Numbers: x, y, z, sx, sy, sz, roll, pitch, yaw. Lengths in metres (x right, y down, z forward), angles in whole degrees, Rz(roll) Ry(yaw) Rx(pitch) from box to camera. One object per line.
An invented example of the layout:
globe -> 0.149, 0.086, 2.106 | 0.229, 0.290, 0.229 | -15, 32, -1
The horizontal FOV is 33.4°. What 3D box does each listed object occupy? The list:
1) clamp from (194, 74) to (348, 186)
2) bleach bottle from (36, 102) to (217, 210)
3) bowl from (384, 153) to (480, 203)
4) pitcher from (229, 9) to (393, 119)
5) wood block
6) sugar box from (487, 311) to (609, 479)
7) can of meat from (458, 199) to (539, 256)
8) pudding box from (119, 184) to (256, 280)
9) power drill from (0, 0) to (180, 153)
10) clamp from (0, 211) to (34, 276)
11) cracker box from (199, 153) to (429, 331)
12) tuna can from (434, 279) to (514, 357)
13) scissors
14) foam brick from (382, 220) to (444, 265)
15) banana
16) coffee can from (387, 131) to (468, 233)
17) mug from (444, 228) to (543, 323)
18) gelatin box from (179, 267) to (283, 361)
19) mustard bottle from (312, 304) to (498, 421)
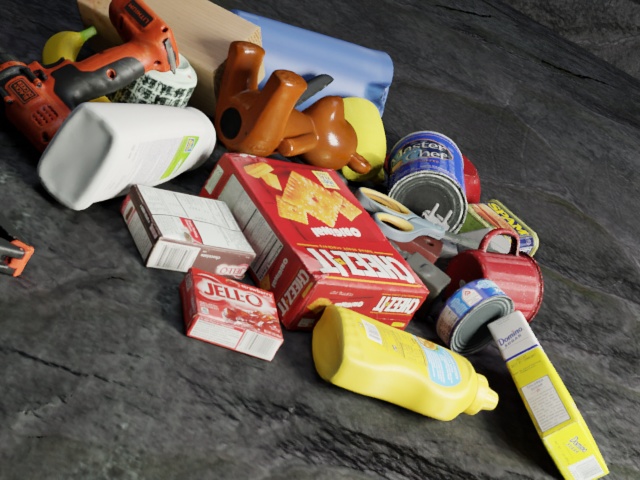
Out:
clamp -> -0.061, -0.154, 1.334 | 0.209, 0.036, 0.164 | 11, 62, -24
bleach bottle -> -0.179, -0.091, 1.098 | 0.068, 0.103, 0.250 | 41, 18, 12
bowl -> 0.173, -0.098, 1.533 | 0.162, 0.055, 0.162 | 26, 25, -13
pitcher -> -0.035, -0.230, 1.476 | 0.242, 0.149, 0.145 | 15, 48, -25
wood block -> -0.176, -0.239, 1.271 | 0.206, 0.090, 0.090 | 30, 62, 20
sugar box -> 0.232, 0.160, 1.096 | 0.093, 0.048, 0.176 | 55, 12, -35
can of meat -> 0.227, -0.007, 1.426 | 0.083, 0.057, 0.102 | -6, 44, -49
pudding box -> -0.130, -0.008, 1.048 | 0.113, 0.039, 0.090 | 12, 31, -39
power drill -> -0.255, -0.185, 1.102 | 0.187, 0.057, 0.185 | -36, 62, -17
clamp -> -0.318, -0.024, 0.864 | 0.171, 0.039, 0.120 | 33, 27, 3
cracker box -> -0.007, 0.001, 1.128 | 0.163, 0.072, 0.214 | 6, 36, -42
tuna can -> 0.166, 0.084, 1.157 | 0.085, 0.086, 0.034 | 5, 34, -44
scissors -> 0.129, -0.004, 1.233 | 0.201, 0.016, 0.096 | 26, 26, -12
foam brick -> 0.097, 0.010, 1.253 | 0.078, 0.051, 0.053 | 32, 25, 1
banana -> -0.274, -0.187, 1.190 | 0.069, 0.037, 0.198 | -21, 44, -2
coffee can -> 0.137, -0.070, 1.383 | 0.102, 0.103, 0.140 | 28, 26, -8
mug -> 0.201, 0.043, 1.242 | 0.081, 0.117, 0.093 | 7, 11, -33
gelatin box -> -0.082, 0.066, 0.975 | 0.089, 0.030, 0.073 | 20, 27, -23
mustard bottle -> 0.088, 0.126, 1.022 | 0.191, 0.058, 0.096 | 21, 21, -20
